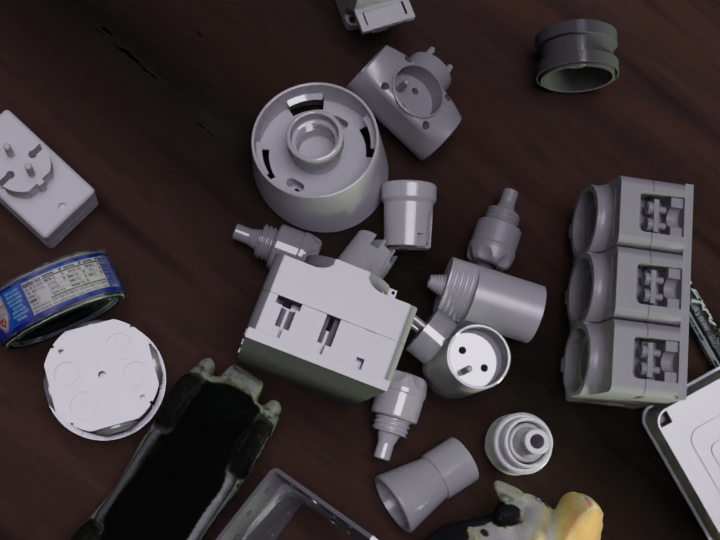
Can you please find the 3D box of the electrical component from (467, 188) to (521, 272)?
[{"bbox_3d":[0.102,-0.031,0.789,0.035,0.035,0.061,21,74,-4],"label":"electrical component"}]

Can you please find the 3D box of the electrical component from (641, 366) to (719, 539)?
[{"bbox_3d":[0.261,0.132,0.762,0.078,0.057,0.113,-29,84,0],"label":"electrical component"}]

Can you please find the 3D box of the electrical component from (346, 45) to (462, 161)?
[{"bbox_3d":[0.042,-0.134,0.793,0.077,0.044,0.079,43,60,-9],"label":"electrical component"}]

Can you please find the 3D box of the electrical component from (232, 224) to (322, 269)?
[{"bbox_3d":[-0.060,-0.017,0.759,0.061,0.035,0.035,21,76,-3],"label":"electrical component"}]

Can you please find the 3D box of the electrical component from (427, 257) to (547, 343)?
[{"bbox_3d":[0.088,0.020,0.771,0.081,0.043,0.043,18,76,-5],"label":"electrical component"}]

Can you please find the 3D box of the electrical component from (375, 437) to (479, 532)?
[{"bbox_3d":[0.049,0.145,0.742,0.065,0.044,0.044,-29,85,-18],"label":"electrical component"}]

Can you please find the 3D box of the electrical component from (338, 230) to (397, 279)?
[{"bbox_3d":[0.000,0.000,0.764,0.040,0.040,0.046,36,70,-1],"label":"electrical component"}]

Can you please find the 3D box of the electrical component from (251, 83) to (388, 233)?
[{"bbox_3d":[-0.029,-0.082,0.775,0.099,0.064,0.099,-1,71,2],"label":"electrical component"}]

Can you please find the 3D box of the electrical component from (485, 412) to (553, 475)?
[{"bbox_3d":[0.113,0.120,0.745,0.043,0.062,0.043,2,78,-9],"label":"electrical component"}]

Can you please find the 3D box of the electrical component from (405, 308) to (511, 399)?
[{"bbox_3d":[0.059,0.053,0.743,0.079,0.077,0.044,39,76,1],"label":"electrical component"}]

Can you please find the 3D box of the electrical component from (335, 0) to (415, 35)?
[{"bbox_3d":[0.004,-0.211,0.794,0.042,0.064,0.081,-18,83,-13],"label":"electrical component"}]

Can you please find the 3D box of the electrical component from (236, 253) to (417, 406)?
[{"bbox_3d":[-0.025,0.039,0.694,0.089,0.150,0.061,22,77,-4],"label":"electrical component"}]

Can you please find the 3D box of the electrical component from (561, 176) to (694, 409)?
[{"bbox_3d":[0.186,0.018,0.764,0.062,0.089,0.150,7,78,-8],"label":"electrical component"}]

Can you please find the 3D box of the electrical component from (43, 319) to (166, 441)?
[{"bbox_3d":[-0.170,0.072,0.715,0.080,0.051,0.080,2,78,-9],"label":"electrical component"}]

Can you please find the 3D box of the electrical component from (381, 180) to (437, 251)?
[{"bbox_3d":[0.035,-0.039,0.777,0.040,0.040,0.046,3,83,-9],"label":"electrical component"}]

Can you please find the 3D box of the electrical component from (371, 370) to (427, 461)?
[{"bbox_3d":[0.024,0.102,0.749,0.035,0.035,0.061,18,79,-5],"label":"electrical component"}]

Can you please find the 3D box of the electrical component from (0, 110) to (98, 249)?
[{"bbox_3d":[-0.224,-0.065,0.721,0.083,0.075,0.047,43,76,1],"label":"electrical component"}]
